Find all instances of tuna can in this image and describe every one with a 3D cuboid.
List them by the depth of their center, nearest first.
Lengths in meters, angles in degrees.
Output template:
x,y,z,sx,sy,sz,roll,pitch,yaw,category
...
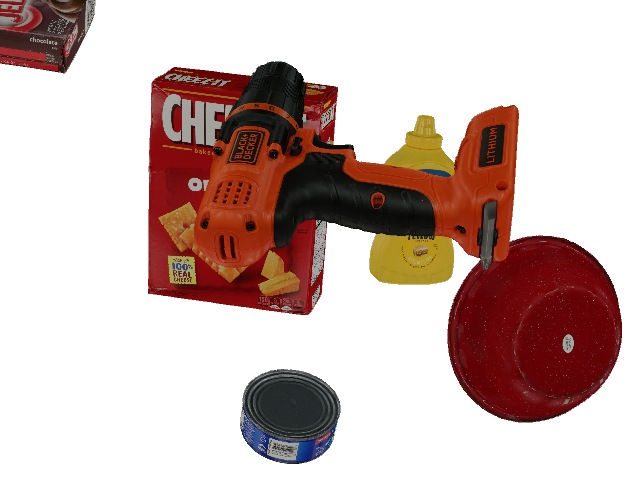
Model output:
x,y,z,sx,sy,sz,roll,pitch,yaw,category
-0.027,0.154,0.933,0.086,0.034,0.086,7,35,-5,tuna can

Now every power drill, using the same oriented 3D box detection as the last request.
x,y,z,sx,sy,sz,roll,pitch,yaw,category
0.027,-0.050,0.661,0.188,0.057,0.184,3,43,9,power drill

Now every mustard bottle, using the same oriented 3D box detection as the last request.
x,y,z,sx,sy,sz,roll,pitch,yaw,category
0.111,-0.047,1.216,0.096,0.192,0.058,0,17,-13,mustard bottle

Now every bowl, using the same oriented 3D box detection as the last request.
x,y,z,sx,sy,sz,roll,pitch,yaw,category
0.189,0.079,0.879,0.162,0.162,0.055,0,7,-16,bowl

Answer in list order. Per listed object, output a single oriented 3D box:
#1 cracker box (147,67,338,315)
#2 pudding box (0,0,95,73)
x,y,z,sx,sy,sz,roll,pitch,yaw,category
-0.076,-0.044,1.009,0.164,0.214,0.072,8,22,10,cracker box
-0.239,-0.183,0.876,0.090,0.039,0.113,9,35,-2,pudding box
